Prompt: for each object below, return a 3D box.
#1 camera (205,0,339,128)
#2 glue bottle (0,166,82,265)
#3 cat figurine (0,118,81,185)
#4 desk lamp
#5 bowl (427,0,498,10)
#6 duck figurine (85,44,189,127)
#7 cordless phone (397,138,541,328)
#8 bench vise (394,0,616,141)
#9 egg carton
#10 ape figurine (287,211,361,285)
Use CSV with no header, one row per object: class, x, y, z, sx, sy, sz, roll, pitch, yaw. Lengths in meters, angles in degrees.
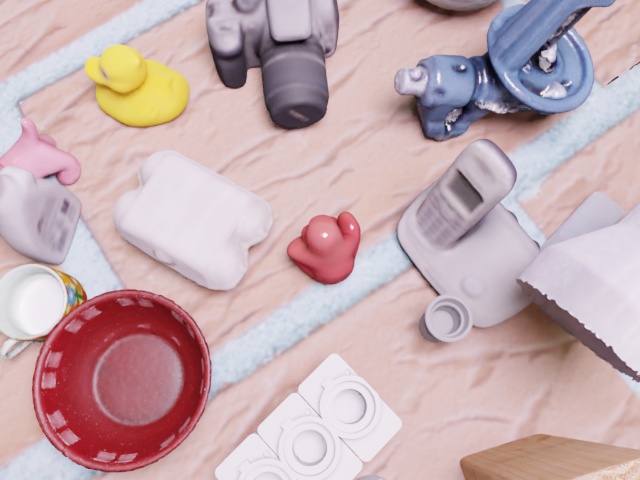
camera,-0.046,-0.195,0.607,0.143,0.101,0.137,-6,75,-2
glue bottle,-0.274,-0.032,0.522,0.037,0.173,0.078,12,75,3
cat figurine,-0.313,-0.064,0.558,0.067,0.118,0.128,35,77,8
desk lamp,0.256,0.020,0.496,0.118,0.213,0.203,42,78,10
bowl,0.160,-0.327,0.659,0.167,0.075,0.167,0,75,-1
duck figurine,-0.195,-0.170,0.605,0.104,0.086,0.077,6,75,1
cordless phone,0.149,-0.004,0.515,0.094,0.185,0.147,-39,79,-10
bench vise,0.185,-0.168,0.542,0.207,0.220,0.121,-27,77,-8
egg carton,-0.127,-0.020,0.575,0.150,0.069,0.107,28,76,6
ape figurine,0.005,0.002,0.559,0.078,0.092,0.076,-9,75,-3
